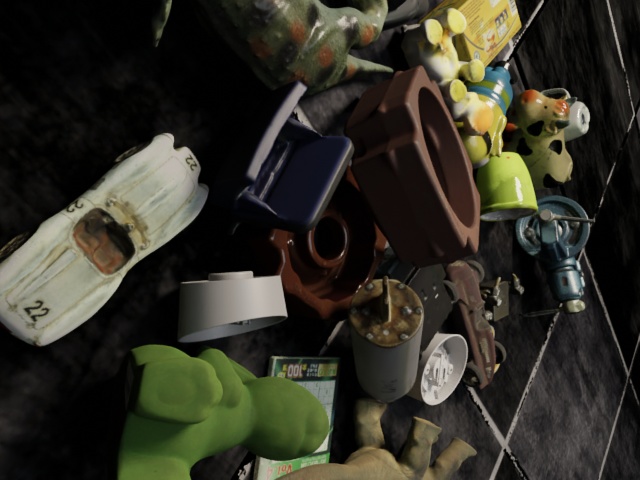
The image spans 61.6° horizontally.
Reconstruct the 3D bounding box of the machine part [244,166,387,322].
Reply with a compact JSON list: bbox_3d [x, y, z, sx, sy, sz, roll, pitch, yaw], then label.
[{"bbox_3d":[-0.001,-0.002,0.588,0.179,0.056,0.179,0,90,-44],"label":"machine part"}]

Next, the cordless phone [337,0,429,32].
[{"bbox_3d":[0.091,-0.340,0.666,0.184,0.089,0.146,-35,114,-50],"label":"cordless phone"}]

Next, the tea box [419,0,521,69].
[{"bbox_3d":[0.223,-0.313,0.788,0.169,0.068,0.098,-45,120,-32],"label":"tea box"}]

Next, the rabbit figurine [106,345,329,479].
[{"bbox_3d":[-0.082,0.151,0.445,0.170,0.159,0.121,13,84,-25],"label":"rabbit figurine"}]

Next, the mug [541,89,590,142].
[{"bbox_3d":[0.421,-0.219,0.958,0.080,0.107,0.109,34,70,-40],"label":"mug"}]

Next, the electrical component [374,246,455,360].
[{"bbox_3d":[0.114,0.071,0.702,0.115,0.058,0.134,-51,124,-33],"label":"electrical component"}]

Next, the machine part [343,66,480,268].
[{"bbox_3d":[0.114,-0.084,0.633,0.201,0.087,0.201,60,30,-24],"label":"machine part"}]

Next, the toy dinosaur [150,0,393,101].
[{"bbox_3d":[-0.047,-0.208,0.503,0.404,0.131,0.192,33,81,-45],"label":"toy dinosaur"}]

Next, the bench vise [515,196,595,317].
[{"bbox_3d":[0.402,0.014,0.924,0.240,0.129,0.223,29,63,-59],"label":"bench vise"}]

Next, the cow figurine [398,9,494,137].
[{"bbox_3d":[0.162,-0.210,0.710,0.068,0.098,0.167,-38,113,-20],"label":"cow figurine"}]

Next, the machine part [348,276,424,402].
[{"bbox_3d":[0.074,0.117,0.600,0.079,0.079,0.243,-56,157,-28],"label":"machine part"}]

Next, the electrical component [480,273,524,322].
[{"bbox_3d":[0.294,0.095,0.886,0.102,0.045,0.078,-4,93,-44],"label":"electrical component"}]

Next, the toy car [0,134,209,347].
[{"bbox_3d":[-0.167,-0.007,0.425,0.202,0.056,0.073,-50,123,-31],"label":"toy car"}]

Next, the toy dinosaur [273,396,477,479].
[{"bbox_3d":[0.071,0.297,0.631,0.470,0.105,0.198,35,68,-40],"label":"toy dinosaur"}]

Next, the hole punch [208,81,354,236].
[{"bbox_3d":[-0.049,-0.076,0.495,0.092,0.116,0.142,41,65,-44],"label":"hole punch"}]

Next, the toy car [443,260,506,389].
[{"bbox_3d":[0.233,0.128,0.811,0.089,0.053,0.202,-25,101,-42],"label":"toy car"}]

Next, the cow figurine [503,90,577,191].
[{"bbox_3d":[0.371,-0.165,0.897,0.194,0.127,0.085,51,55,-35],"label":"cow figurine"}]

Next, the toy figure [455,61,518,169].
[{"bbox_3d":[0.229,-0.187,0.792,0.089,0.082,0.180,32,75,-23],"label":"toy figure"}]
